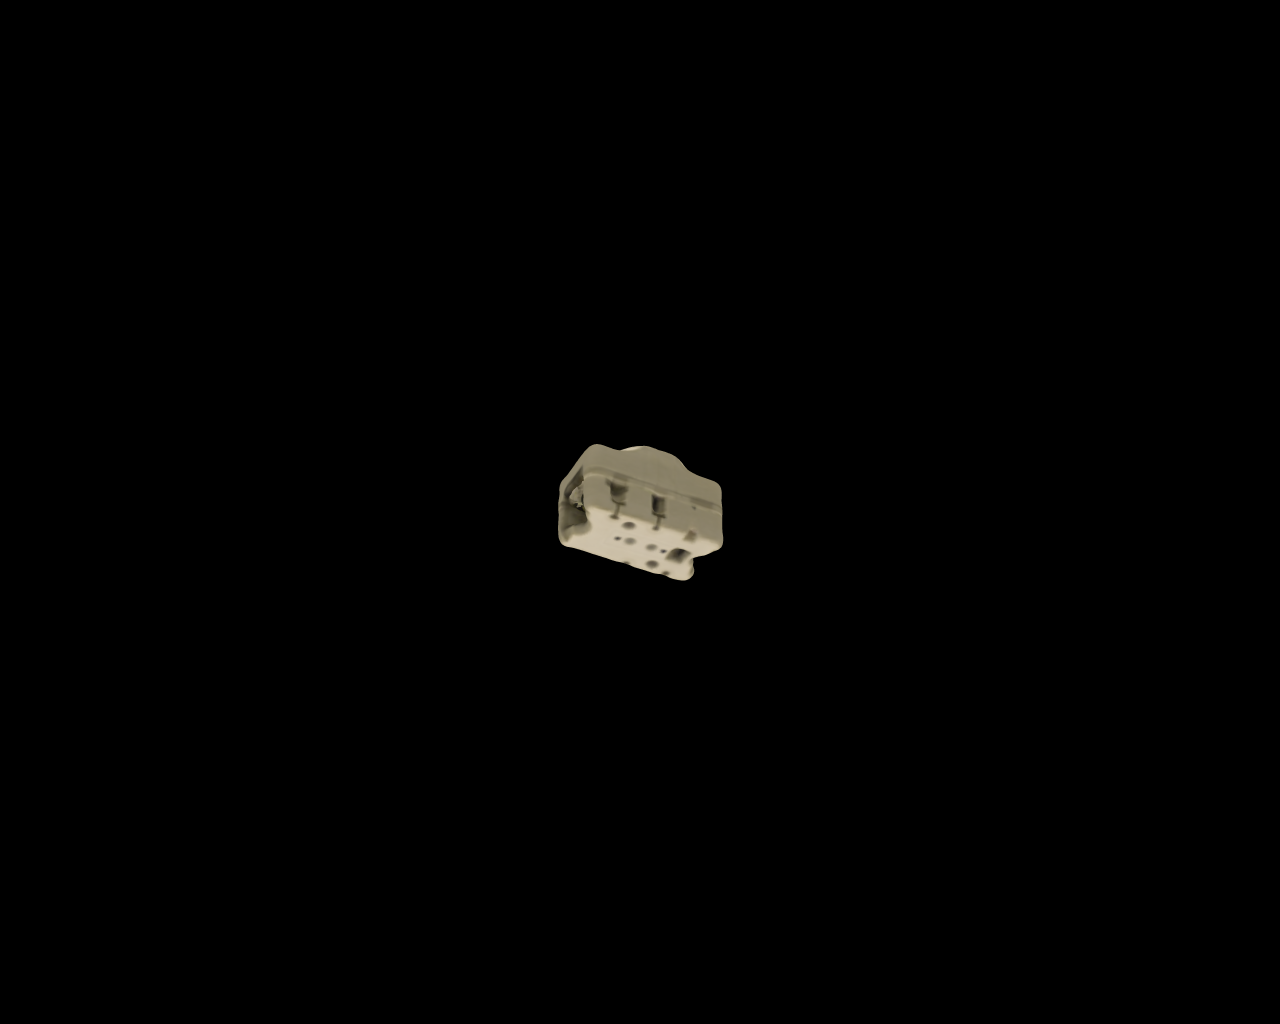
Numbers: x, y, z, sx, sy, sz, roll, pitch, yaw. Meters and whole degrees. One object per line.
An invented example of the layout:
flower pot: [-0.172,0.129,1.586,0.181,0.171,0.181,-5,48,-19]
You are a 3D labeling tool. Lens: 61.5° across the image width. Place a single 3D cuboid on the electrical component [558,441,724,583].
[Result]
electrical component: [0.001,-0.003,0.650,0.089,0.056,0.050,17,-40,-22]
